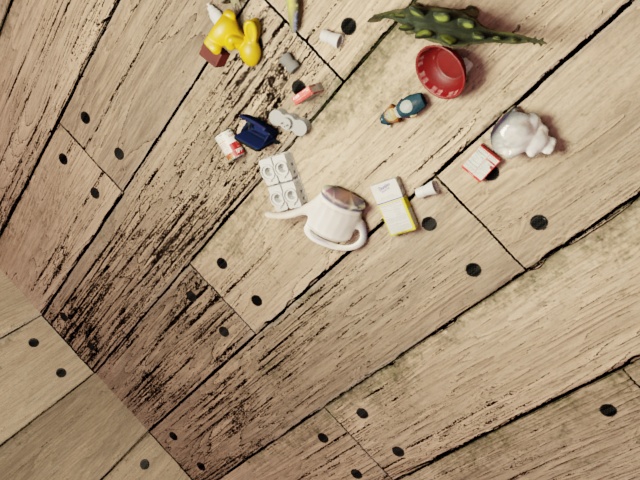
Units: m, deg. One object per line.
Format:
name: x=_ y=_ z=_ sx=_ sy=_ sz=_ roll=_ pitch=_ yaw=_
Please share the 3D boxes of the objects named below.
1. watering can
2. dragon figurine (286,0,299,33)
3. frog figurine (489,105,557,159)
watering can: x=0.005 y=-0.085 z=1.695 sx=0.347 sy=0.106 sz=0.220 roll=22 pitch=120 yaw=-4
dragon figurine: x=-0.112 y=-0.840 z=1.492 sx=0.246 sy=0.123 sz=0.401 roll=40 pitch=130 yaw=27
frog figurine: x=0.545 y=-0.272 z=1.381 sx=0.161 sy=0.122 sz=0.136 roll=41 pitch=103 yaw=18
